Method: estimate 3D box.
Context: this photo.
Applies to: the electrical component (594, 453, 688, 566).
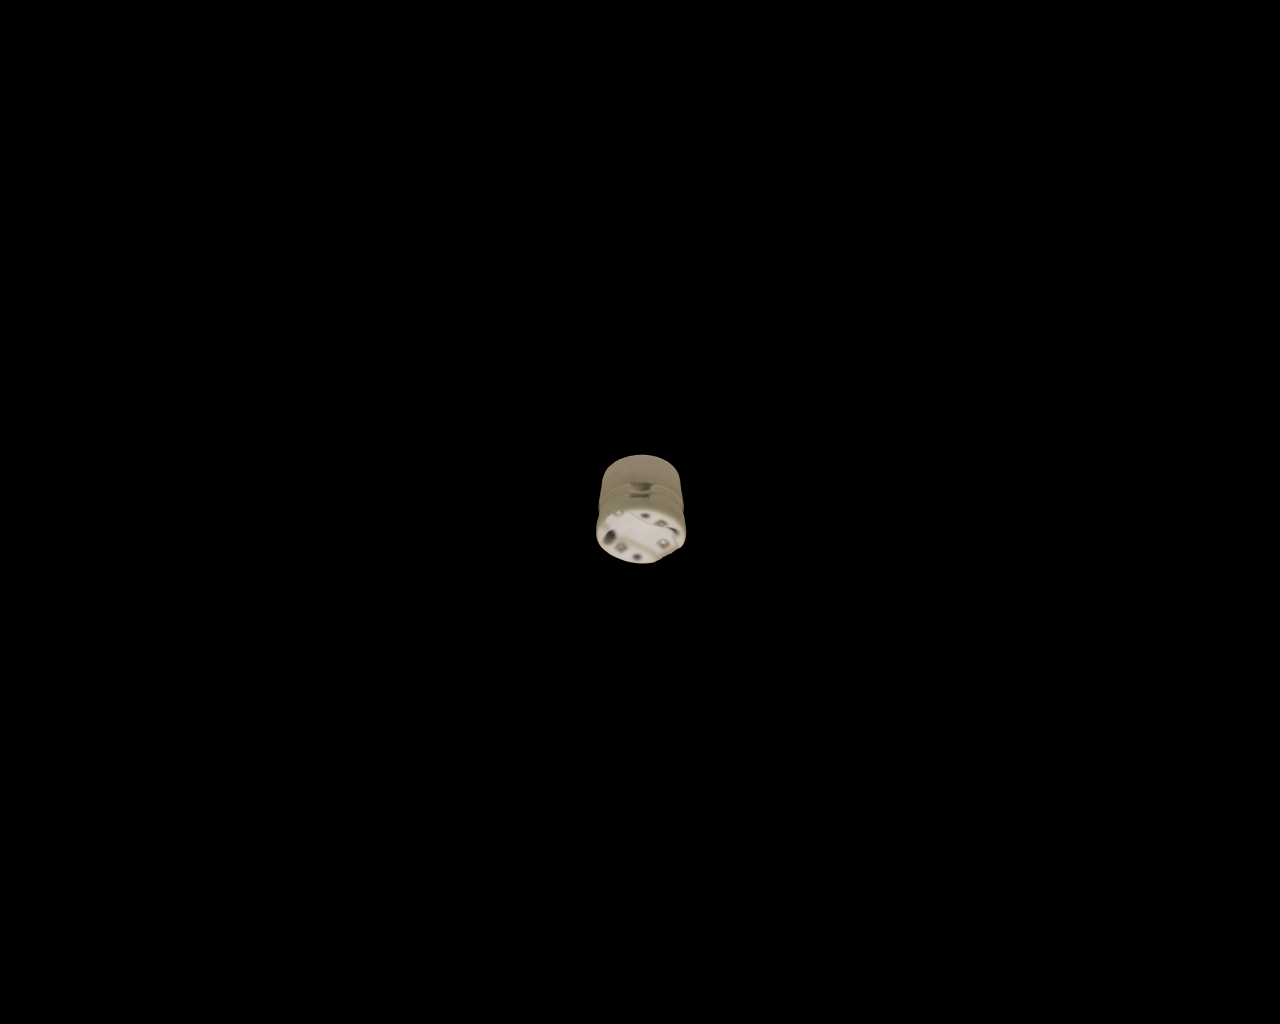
[{"bbox_3d":[0.001,-0.003,0.650,0.055,0.047,0.055,0,-40,0],"label":"electrical component"}]
